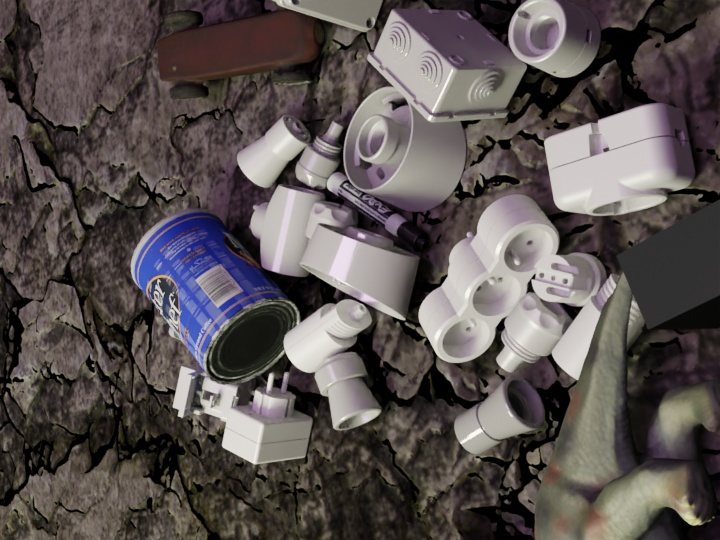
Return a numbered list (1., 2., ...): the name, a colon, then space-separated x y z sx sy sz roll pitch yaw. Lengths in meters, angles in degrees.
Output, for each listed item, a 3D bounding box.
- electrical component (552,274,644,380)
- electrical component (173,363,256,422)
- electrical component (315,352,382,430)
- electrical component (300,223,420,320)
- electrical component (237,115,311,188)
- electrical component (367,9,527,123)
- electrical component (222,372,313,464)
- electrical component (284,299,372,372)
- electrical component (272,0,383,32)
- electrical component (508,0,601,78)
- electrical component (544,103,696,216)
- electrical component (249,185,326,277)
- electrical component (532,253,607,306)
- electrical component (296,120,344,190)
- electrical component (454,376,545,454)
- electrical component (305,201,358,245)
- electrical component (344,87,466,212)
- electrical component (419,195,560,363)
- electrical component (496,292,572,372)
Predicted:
1. electrical component: 0.178 0.039 0.770 0.043 0.043 0.081 46 117 32
2. electrical component: -0.137 0.117 1.026 0.064 0.081 0.042 17 100 17
3. electrical component: -0.011 0.105 0.931 0.045 0.045 0.055 -37 64 34
4. electrical component: 0.000 0.000 0.895 0.099 0.099 0.064 24 97 39
5. electrical component: -0.078 -0.113 1.003 0.065 0.044 0.044 -40 63 27
6. electrical component: 0.069 -0.162 0.839 0.099 0.100 0.048 50 132 31
7. electrical component: -0.080 0.129 0.976 0.047 0.066 0.076 18 100 40
8. electrical component: -0.025 0.053 0.947 0.081 0.043 0.043 -37 65 34
9. electrical component: -0.025 -0.271 0.919 0.056 0.109 0.108 32 109 40
10. electrical component: 0.145 -0.176 0.806 0.055 0.047 0.055 -2 87 41
11. electrical component: 0.184 -0.074 0.762 0.095 0.054 0.059 -16 78 40
12. electrical component: -0.074 -0.041 0.994 0.079 0.043 0.077 19 101 40
13. electrical component: 0.153 0.007 0.791 0.040 0.046 0.040 -2 87 41
14. electrical component: -0.032 -0.105 0.966 0.035 0.035 0.061 41 112 35
15. electrical component: 0.105 0.115 0.833 0.065 0.044 0.044 -39 64 38
16. electrical component: -0.028 -0.027 0.953 0.043 0.043 0.062 25 105 39
17. electrical component: 0.034 -0.103 0.904 0.099 0.064 0.099 -20 64 48
18. electrical component: 0.093 -0.002 0.841 0.138 0.052 0.073 -57 33 23
19. electrical component: 0.127 0.050 0.814 0.043 0.043 0.062 50 120 31
